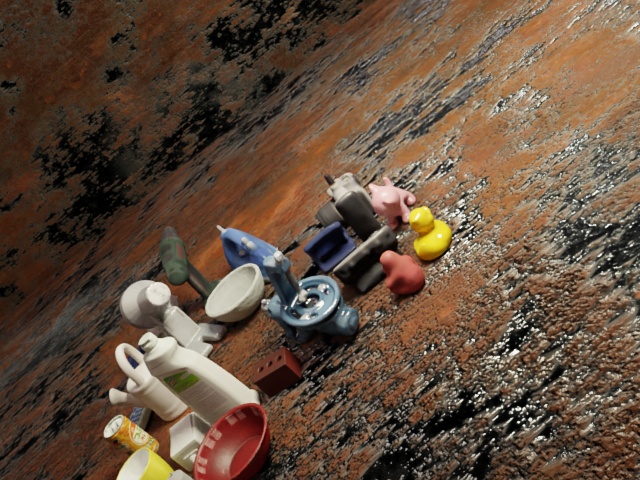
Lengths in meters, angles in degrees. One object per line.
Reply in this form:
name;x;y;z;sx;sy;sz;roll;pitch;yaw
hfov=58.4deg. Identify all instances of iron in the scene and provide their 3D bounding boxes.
iron;-0.184;0.026;1.484;0.119;0.142;0.257;-48;27;-15

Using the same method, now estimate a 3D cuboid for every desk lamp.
desk lamp;-0.367;0.184;1.396;0.202;0.214;0.118;-8;41;48

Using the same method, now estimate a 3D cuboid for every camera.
camera;0.049;-0.093;1.407;0.137;0.101;0.143;-38;26;4

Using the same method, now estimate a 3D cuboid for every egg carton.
egg carton;-0.430;0.217;1.595;0.107;0.069;0.150;-41;26;-1

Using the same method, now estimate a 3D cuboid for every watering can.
watering can;-0.375;0.304;1.240;0.173;0.194;0.100;-48;27;-15

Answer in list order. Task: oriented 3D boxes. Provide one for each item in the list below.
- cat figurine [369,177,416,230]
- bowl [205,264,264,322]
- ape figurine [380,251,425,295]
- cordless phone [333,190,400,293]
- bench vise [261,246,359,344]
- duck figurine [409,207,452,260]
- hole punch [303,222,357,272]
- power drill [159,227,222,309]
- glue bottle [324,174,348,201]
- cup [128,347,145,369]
cat figurine;0.150;-0.089;1.245;0.067;0.118;0.128;-25;30;28
bowl;-0.192;0.141;1.390;0.167;0.075;0.167;-31;27;18
ape figurine;0.144;0.054;1.056;0.078;0.092;0.076;-47;27;-13
cordless phone;0.065;-0.001;1.141;0.147;0.185;0.094;-42;26;-2
bench vise;-0.058;0.115;1.084;0.207;0.220;0.121;-23;31;31
duck figurine;0.202;-0.020;1.102;0.077;0.086;0.104;-21;32;34
hole punch;0.012;0.005;1.313;0.108;0.091;0.101;-40;26;2
power drill;-0.355;0.079;1.552;0.075;0.209;0.229;-38;26;5
glue bottle;0.062;-0.083;1.290;0.037;0.173;0.078;-44;26;-7
cup;-0.414;0.308;1.400;0.117;0.095;0.092;-11;39;46
